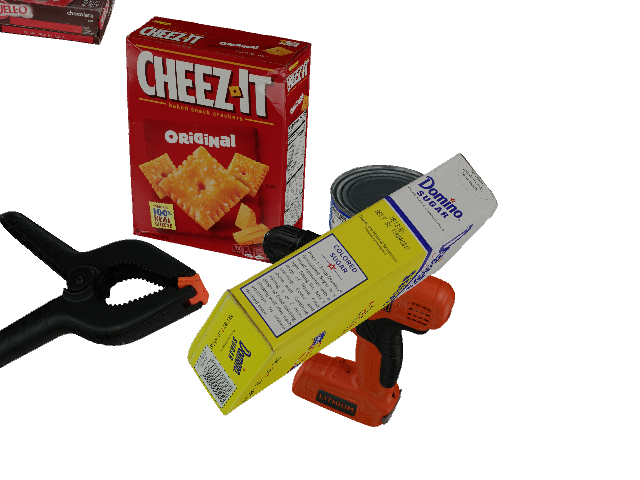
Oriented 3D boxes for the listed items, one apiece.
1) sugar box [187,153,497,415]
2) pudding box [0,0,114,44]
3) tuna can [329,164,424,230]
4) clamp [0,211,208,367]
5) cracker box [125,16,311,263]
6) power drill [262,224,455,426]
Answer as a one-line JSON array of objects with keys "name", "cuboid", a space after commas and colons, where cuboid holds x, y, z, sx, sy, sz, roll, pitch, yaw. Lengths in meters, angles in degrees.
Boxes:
[{"name": "sugar box", "cuboid": [0.014, 0.023, 0.593, 0.175, 0.048, 0.093, -28, -14, -32]}, {"name": "pudding box", "cuboid": [-0.226, -0.214, 0.924, 0.090, 0.039, 0.113, 7, 35, -5]}, {"name": "tuna can", "cuboid": [0.049, -0.021, 0.794, 0.086, 0.034, 0.086, 3, 33, -2]}, {"name": "clamp", "cuboid": [-0.194, 0.034, 0.869, 0.210, 0.164, 0.036, -8, -36, 10]}, {"name": "cracker box", "cuboid": [-0.100, -0.093, 1.031, 0.164, 0.214, 0.072, 12, 32, 15]}, {"name": "power drill", "cuboid": [0.022, 0.081, 1.012, 0.184, 0.188, 0.057, 22, 43, 13]}]
